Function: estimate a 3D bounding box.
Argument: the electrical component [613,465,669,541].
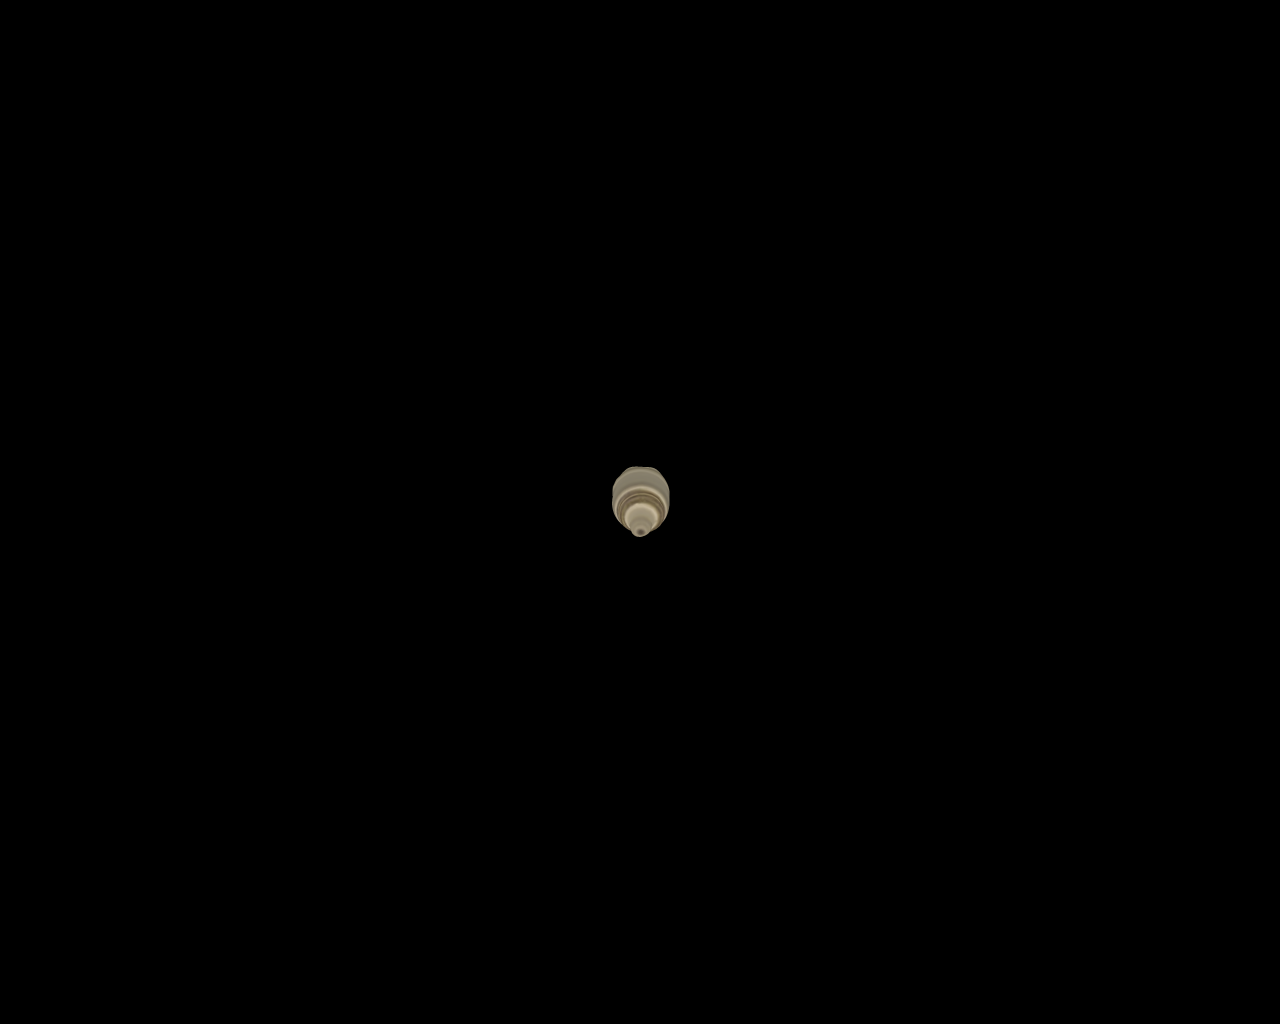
[{"bbox_3d":[0.001,-0.003,0.650,0.035,0.035,0.061,0,29,0],"label":"electrical component"}]
